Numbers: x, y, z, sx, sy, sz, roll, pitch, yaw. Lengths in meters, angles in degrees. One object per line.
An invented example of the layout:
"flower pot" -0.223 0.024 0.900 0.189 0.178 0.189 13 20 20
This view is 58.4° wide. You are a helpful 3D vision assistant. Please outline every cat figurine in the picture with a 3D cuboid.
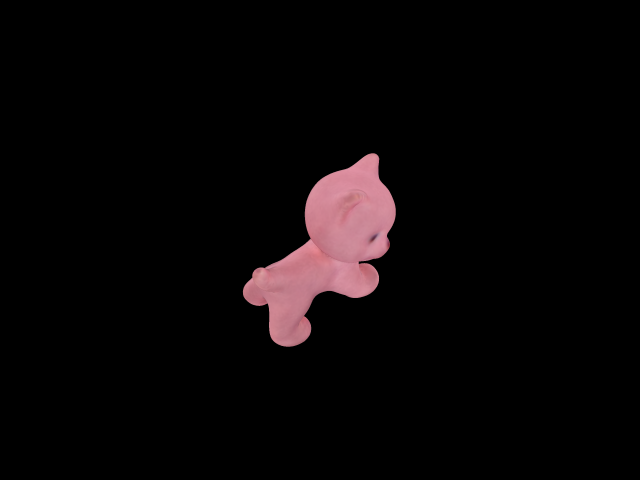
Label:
"cat figurine" 0.004 0.001 0.400 0.128 0.118 0.067 -36 66 -18
